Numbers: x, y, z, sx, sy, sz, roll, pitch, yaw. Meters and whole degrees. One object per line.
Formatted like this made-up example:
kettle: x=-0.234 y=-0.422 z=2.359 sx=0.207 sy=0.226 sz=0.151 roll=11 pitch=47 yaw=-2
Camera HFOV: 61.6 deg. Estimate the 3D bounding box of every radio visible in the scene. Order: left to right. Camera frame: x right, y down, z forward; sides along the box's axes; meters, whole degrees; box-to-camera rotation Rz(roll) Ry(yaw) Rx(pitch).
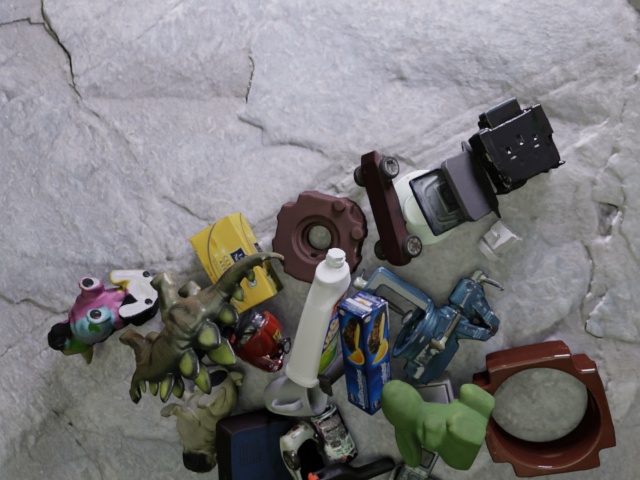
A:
radio: x=-0.119 y=0.441 z=1.015 sx=0.073 sy=0.131 sz=0.229 roll=13 pitch=106 yaw=57

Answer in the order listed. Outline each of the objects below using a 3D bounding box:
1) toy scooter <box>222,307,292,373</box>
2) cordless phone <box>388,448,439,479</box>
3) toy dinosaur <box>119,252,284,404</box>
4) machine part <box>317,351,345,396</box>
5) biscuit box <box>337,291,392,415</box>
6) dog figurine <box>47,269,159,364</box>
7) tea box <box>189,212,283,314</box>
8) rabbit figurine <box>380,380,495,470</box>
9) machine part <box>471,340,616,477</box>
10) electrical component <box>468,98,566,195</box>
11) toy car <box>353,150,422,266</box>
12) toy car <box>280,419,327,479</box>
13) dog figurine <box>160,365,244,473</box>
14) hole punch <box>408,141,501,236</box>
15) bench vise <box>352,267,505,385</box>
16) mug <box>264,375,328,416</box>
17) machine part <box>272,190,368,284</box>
toy scooter: x=-0.107 y=0.194 z=0.989 sx=0.135 sy=0.075 sz=0.184 roll=38 pitch=146 yaw=-12
cordless phone: x=0.204 y=0.436 z=0.967 sx=0.147 sy=0.089 sz=0.184 roll=25 pitch=98 yaw=9
toy dinosaur: x=-0.224 y=0.154 z=0.940 sx=0.471 sy=0.105 sz=0.199 roll=-53 pitch=57 yaw=24
machine part: x=0.050 y=0.211 z=0.946 sx=0.039 sy=0.139 sz=0.084 roll=24 pitch=146 yaw=40
biscuit box: x=0.077 y=0.190 z=0.893 sx=0.063 sy=0.059 sz=0.202 roll=19 pitch=125 yaw=45
dog figurine: x=-0.429 y=0.160 z=1.067 sx=0.219 sy=0.191 sz=0.108 roll=-51 pitch=59 yaw=42
tea box: x=-0.155 y=0.045 z=1.003 sx=0.098 sy=0.068 sz=0.169 roll=-31 pitch=89 yaw=16
rabbit figurine: x=0.178 y=0.290 z=0.878 sx=0.170 sy=0.121 sz=0.158 roll=23 pitch=131 yaw=18
machine part: x=0.370 y=0.281 z=0.903 sx=0.201 sy=0.087 sz=0.201 roll=-15 pitch=96 yaw=15
electrical component: x=0.308 y=-0.153 z=0.857 sx=0.115 sy=0.058 sz=0.134 roll=-28 pitch=92 yaw=-4
toy car: x=0.117 y=-0.054 z=0.920 sx=0.053 sy=0.089 sz=0.202 roll=-17 pitch=92 yaw=-30
toy car: x=-0.020 y=0.431 z=1.004 sx=0.056 sy=0.073 sz=0.201 roll=13 pitch=125 yaw=50
dog figurine: x=-0.207 y=0.356 z=1.056 sx=0.172 sy=0.121 sz=0.190 roll=-17 pitch=115 yaw=6
hole punch: x=0.221 y=-0.077 z=0.884 sx=0.092 sy=0.116 sz=0.142 roll=-31 pitch=84 yaw=47
bench vise: x=0.172 y=0.115 z=0.911 sx=0.241 sy=0.129 sz=0.223 roll=33 pitch=102 yaw=2
mug: x=-0.054 y=0.294 z=0.999 sx=0.107 sy=0.109 sz=0.080 roll=-14 pitch=100 yaw=28
machine part: x=-0.002 y=-0.003 z=0.967 sx=0.180 sy=0.056 sz=0.179 roll=2 pitch=99 yaw=14
